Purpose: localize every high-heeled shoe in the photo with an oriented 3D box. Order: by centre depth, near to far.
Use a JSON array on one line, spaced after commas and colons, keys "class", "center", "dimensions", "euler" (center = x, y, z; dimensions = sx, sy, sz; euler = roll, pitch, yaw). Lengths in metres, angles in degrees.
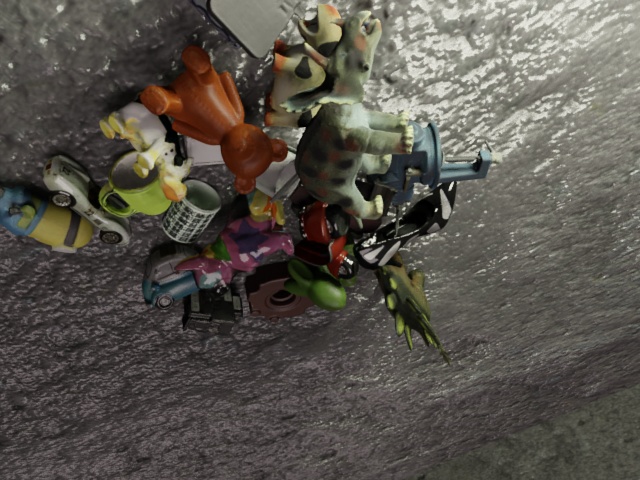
[{"class": "high-heeled shoe", "center": [0.169, -0.042, 1.089], "dimensions": [0.145, 0.086, 0.248], "euler": [25, 100, -38]}]

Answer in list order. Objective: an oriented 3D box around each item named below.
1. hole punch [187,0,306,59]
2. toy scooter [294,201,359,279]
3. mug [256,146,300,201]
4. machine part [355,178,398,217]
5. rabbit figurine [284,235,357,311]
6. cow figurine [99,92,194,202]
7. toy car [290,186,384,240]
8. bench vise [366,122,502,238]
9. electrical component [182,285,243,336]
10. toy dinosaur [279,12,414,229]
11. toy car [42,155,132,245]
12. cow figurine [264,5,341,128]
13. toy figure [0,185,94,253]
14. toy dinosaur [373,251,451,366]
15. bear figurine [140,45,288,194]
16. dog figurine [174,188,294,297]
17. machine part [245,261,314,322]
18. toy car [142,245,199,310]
[{"class": "hole punch", "center": [-0.102, -0.323, 0.725], "dimensions": [0.116, 0.092, 0.142], "euler": [-53, 131, -3]}, {"class": "toy scooter", "center": [-0.002, -0.003, 1.042], "dimensions": [0.135, 0.075, 0.183], "euler": [8, 130, 30]}, {"class": "mug", "center": [-0.088, -0.135, 0.931], "dimensions": [0.107, 0.109, 0.080], "euler": [28, 147, 17]}, {"class": "machine part", "center": [0.069, -0.092, 0.987], "dimensions": [0.139, 0.039, 0.084], "euler": [25, 142, 7]}, {"class": "rabbit figurine", "center": [0.007, 0.073, 1.128], "dimensions": [0.159, 0.170, 0.121], "euler": [7, 126, -6]}, {"class": "cow figurine", "center": [-0.252, -0.145, 0.844], "dimensions": [0.068, 0.098, 0.167], "euler": [-9, 123, 53]}, {"class": "toy car", "center": [0.035, -0.065, 1.071], "dimensions": [0.202, 0.053, 0.089], "euler": [21, 135, -24]}, {"class": "bench vise", "center": [0.210, -0.129, 0.998], "dimensions": [0.241, 0.129, 0.223], "euler": [-3, 137, 0]}, {"class": "electrical component", "center": [-0.238, 0.150, 1.199], "dimensions": [0.134, 0.115, 0.058], "euler": [12, 136, -25]}, {"class": "toy dinosaur", "center": [0.026, -0.132, 0.827], "dimensions": [0.192, 0.131, 0.404], "euler": [12, 143, -3]}, {"class": "toy car", "center": [-0.396, -0.064, 0.936], "dimensions": [0.056, 0.074, 0.201], "euler": [-25, 139, 12]}, {"class": "cow figurine", "center": [-0.012, -0.257, 0.815], "dimensions": [0.127, 0.085, 0.194], "euler": [6, 134, -14]}, {"class": "toy figure", "center": [-0.485, -0.039, 0.936], "dimensions": [0.089, 0.082, 0.180], "euler": [-40, 130, 15]}, {"class": "toy dinosaur", "center": [0.211, 0.157, 1.273], "dimensions": [0.105, 0.199, 0.470], "euler": [-27, 137, 20]}, {"class": "bear figurine", "center": [-0.147, -0.167, 0.796], "dimensions": [0.120, 0.132, 0.196], "euler": [-40, 92, 5]}, {"class": "dog figurine", "center": [-0.164, -0.003, 0.988], "dimensions": [0.219, 0.108, 0.191], "euler": [-16, 99, -9]}, {"class": "machine part", "center": [-0.089, 0.121, 1.255], "dimensions": [0.179, 0.056, 0.179], "euler": [-9, 139, -8]}, {"class": "toy car", "center": [-0.297, 0.064, 1.096], "dimensions": [0.162, 0.109, 0.102], "euler": [-22, 123, -3]}]
